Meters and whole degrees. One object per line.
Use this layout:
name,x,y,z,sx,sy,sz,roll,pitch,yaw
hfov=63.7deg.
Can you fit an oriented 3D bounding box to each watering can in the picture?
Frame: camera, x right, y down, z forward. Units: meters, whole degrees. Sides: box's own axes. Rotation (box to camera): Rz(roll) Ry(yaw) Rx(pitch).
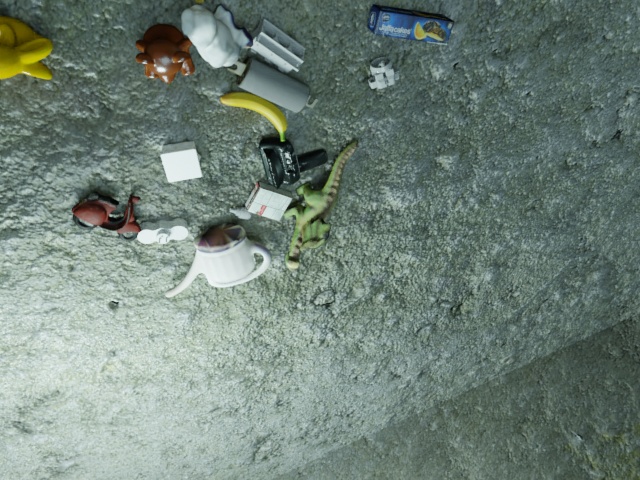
watering can,-0.321,0.068,1.551,0.348,0.106,0.219,-15,131,-6

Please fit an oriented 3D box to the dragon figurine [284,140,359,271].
dragon figurine,0.004,-0.073,1.449,0.121,0.248,0.403,21,123,-25

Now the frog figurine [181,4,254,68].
frog figurine,-0.242,-0.437,1.109,0.122,0.162,0.136,-16,103,36
